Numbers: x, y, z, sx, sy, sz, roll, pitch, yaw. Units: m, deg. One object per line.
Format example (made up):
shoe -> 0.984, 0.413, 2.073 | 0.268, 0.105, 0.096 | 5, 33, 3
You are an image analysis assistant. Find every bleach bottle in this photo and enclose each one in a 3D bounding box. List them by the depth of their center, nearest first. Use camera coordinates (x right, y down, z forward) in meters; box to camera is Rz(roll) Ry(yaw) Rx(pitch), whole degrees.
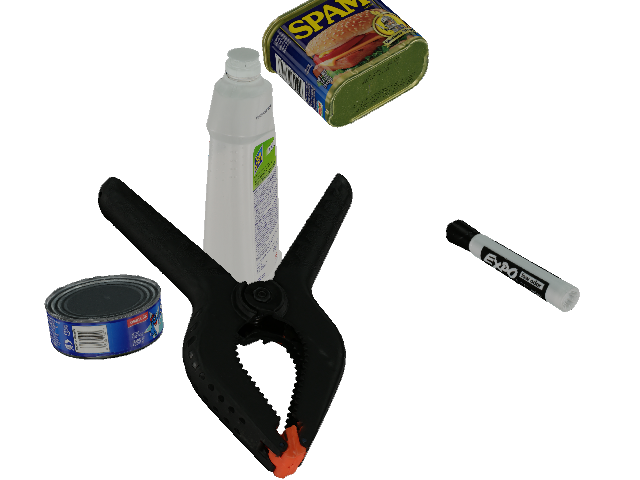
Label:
bleach bottle -> -0.072, -0.063, 1.006 | 0.068, 0.251, 0.102 | 12, 35, 11

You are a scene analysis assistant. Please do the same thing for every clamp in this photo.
clamp -> -0.049, 0.038, 0.631 | 0.164, 0.210, 0.036 | 3, -38, -14

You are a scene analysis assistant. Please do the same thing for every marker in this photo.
marker -> 0.134, 0.015, 0.764 | 0.020, 0.020, 0.121 | 0, 25, -40

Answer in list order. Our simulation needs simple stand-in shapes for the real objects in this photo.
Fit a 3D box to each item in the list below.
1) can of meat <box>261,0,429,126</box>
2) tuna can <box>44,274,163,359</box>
can of meat -> 0.020, -0.143, 0.820 | 0.102, 0.084, 0.057 | -32, -30, -19
tuna can -> -0.161, 0.057, 0.800 | 0.086, 0.034, 0.086 | -3, 20, 1
